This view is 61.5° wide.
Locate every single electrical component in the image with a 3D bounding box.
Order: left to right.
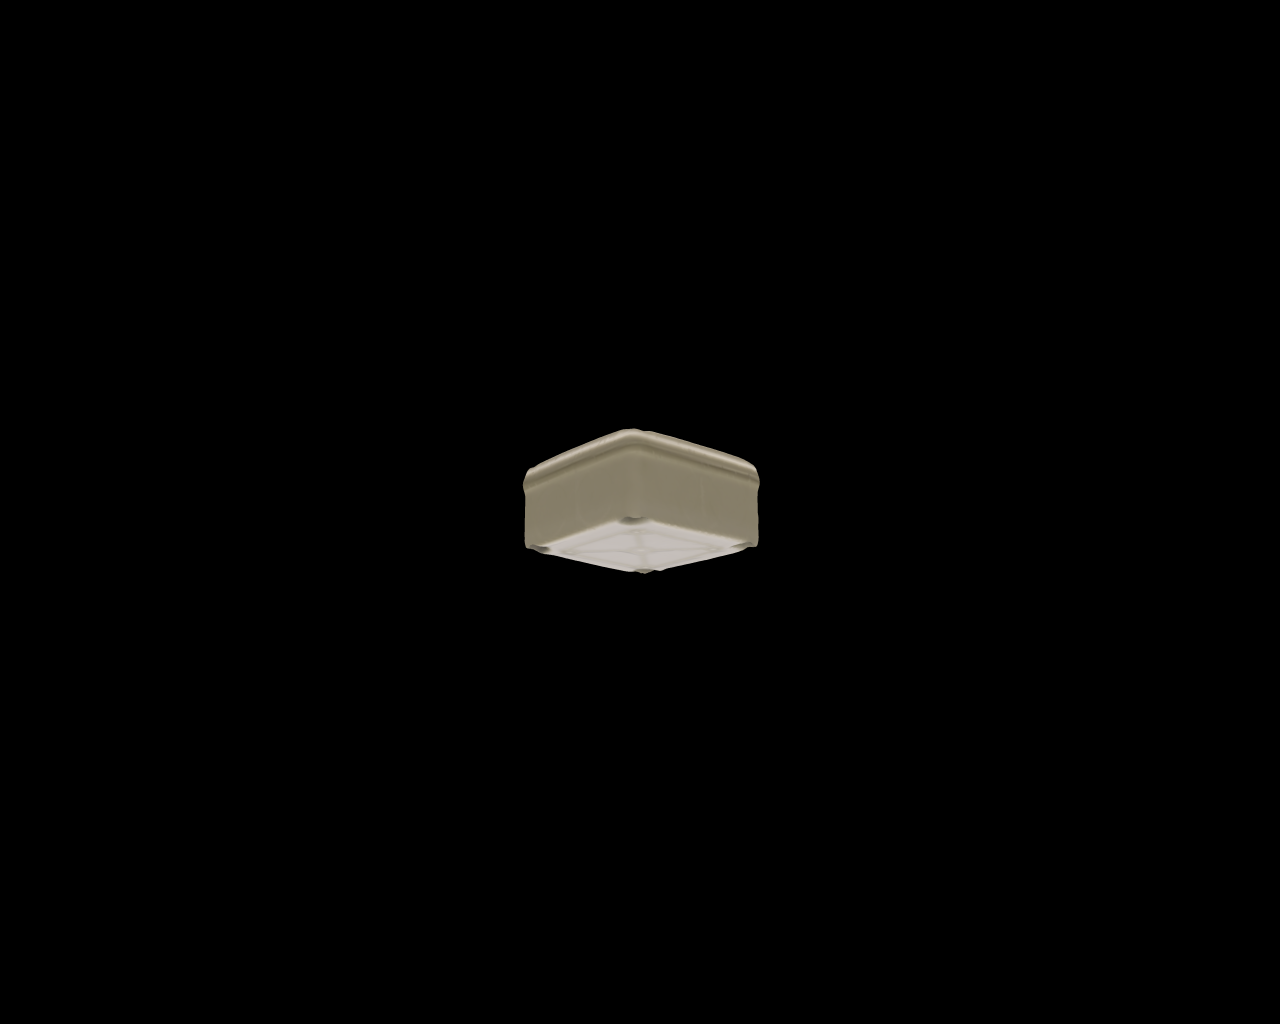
[{"bbox_3d":[0.001,-0.003,0.650,0.109,0.056,0.108,14,-21,-40],"label":"electrical component"}]
